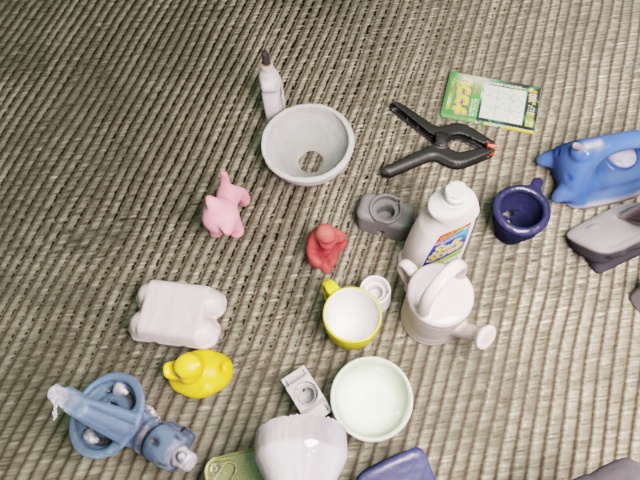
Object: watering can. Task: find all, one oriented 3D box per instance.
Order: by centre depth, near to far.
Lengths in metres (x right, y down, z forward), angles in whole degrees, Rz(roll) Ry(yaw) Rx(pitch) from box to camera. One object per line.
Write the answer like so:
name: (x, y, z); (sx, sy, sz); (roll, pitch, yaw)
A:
watering can: (0.185, 0.090, 0.853); (0.172, 0.194, 0.101); (23, 69, 13)

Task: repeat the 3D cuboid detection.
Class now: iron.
iron: (0.515, -0.144, 0.970); (0.258, 0.141, 0.118); (-11, 66, -2)

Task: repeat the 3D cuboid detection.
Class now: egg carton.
egg carton: (-0.229, 0.121, 0.929); (0.150, 0.069, 0.107); (5, 66, 5)

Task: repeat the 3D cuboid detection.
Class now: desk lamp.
desk lamp: (-0.018, 0.342, 0.741); (0.118, 0.214, 0.203); (-4, 66, 2)

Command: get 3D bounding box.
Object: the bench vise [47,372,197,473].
bench vise: (-0.267, 0.245, 0.793); (0.207, 0.220, 0.121); (7, 67, 6)

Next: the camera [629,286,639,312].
camera: (0.590, 0.088, 0.885); (0.143, 0.101, 0.136); (-29, 68, -10)

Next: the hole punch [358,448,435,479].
hole punch: (0.115, 0.352, 0.797); (0.109, 0.091, 0.101); (-24, 67, -7)

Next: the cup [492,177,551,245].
cup: (0.332, -0.043, 0.959); (0.091, 0.095, 0.118); (29, 71, 15)

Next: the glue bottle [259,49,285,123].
glue bottle: (-0.090, -0.282, 1.044); (0.037, 0.173, 0.078); (-4, 66, 2)

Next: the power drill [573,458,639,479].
power drill: (0.282, 0.357, 0.722); (0.230, 0.208, 0.075); (-34, 68, -12)

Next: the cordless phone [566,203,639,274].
cordless phone: (0.487, -0.034, 0.898); (0.148, 0.185, 0.094); (-28, 67, -9)

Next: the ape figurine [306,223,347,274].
ape figurine: (0.009, 0.003, 0.957); (0.078, 0.092, 0.076); (-24, 67, -8)

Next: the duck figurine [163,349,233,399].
duck figurine: (-0.190, 0.200, 0.882); (0.104, 0.086, 0.077); (-6, 66, 1)

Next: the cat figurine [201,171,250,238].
cat figurine: (-0.166, -0.056, 0.978); (0.067, 0.118, 0.128); (2, 66, 4)

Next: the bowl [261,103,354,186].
bowl: (-0.020, -0.160, 1.040); (0.167, 0.075, 0.167); (-1, 66, 3)
